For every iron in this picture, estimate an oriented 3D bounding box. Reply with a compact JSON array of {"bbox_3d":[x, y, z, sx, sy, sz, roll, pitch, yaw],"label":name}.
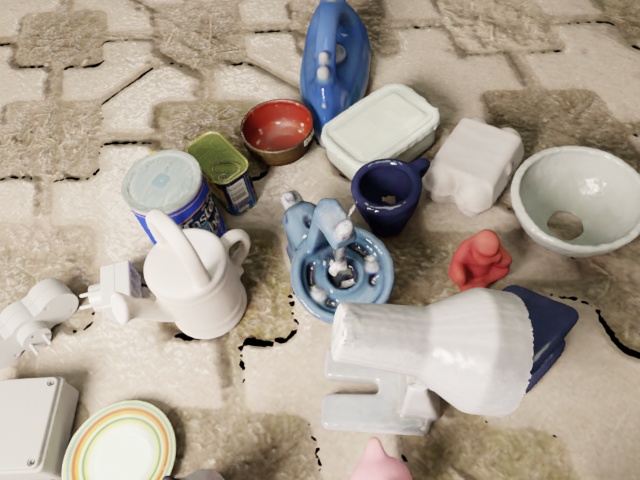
[{"bbox_3d":[0.017,-0.286,0.904,0.118,0.142,0.258,1,57,8],"label":"iron"}]

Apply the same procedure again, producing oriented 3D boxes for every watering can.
[{"bbox_3d":[-0.161,0.041,0.682,0.100,0.194,0.173,22,63,20],"label":"watering can"}]

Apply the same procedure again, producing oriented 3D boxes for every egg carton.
[{"bbox_3d":[0.216,-0.105,0.804,0.107,0.069,0.150,26,64,22],"label":"egg carton"}]

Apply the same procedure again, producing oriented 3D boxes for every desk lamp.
[{"bbox_3d":[0.093,0.127,0.582,0.203,0.214,0.118,0,57,7],"label":"desk lamp"}]

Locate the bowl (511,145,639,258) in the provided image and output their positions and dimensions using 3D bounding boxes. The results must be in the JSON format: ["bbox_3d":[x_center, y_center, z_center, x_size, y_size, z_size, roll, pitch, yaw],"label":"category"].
[{"bbox_3d":[0.329,-0.039,0.744,0.167,0.075,0.167,-3,57,5],"label":"bowl"}]

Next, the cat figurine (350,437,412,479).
[{"bbox_3d":[0.053,0.266,0.554,0.067,0.118,0.128,15,60,17],"label":"cat figurine"}]

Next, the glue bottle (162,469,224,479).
[{"bbox_3d":[-0.118,0.252,0.551,0.037,0.173,0.078,-24,57,-8],"label":"glue bottle"}]

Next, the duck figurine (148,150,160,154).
[{"bbox_3d":[-0.228,-0.099,0.846,0.104,0.086,0.078,26,64,22],"label":"duck figurine"}]

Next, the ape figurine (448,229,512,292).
[{"bbox_3d":[0.200,0.021,0.711,0.077,0.092,0.076,1,57,8],"label":"ape figurine"}]

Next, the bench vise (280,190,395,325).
[{"bbox_3d":[-0.002,0.010,0.666,0.206,0.220,0.122,36,68,26],"label":"bench vise"}]

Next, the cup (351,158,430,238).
[{"bbox_3d":[0.099,-0.055,0.771,0.118,0.095,0.091,-35,60,-15],"label":"cup"}]

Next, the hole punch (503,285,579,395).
[{"bbox_3d":[0.221,0.107,0.652,0.109,0.091,0.100,-42,62,-19],"label":"hole punch"}]
